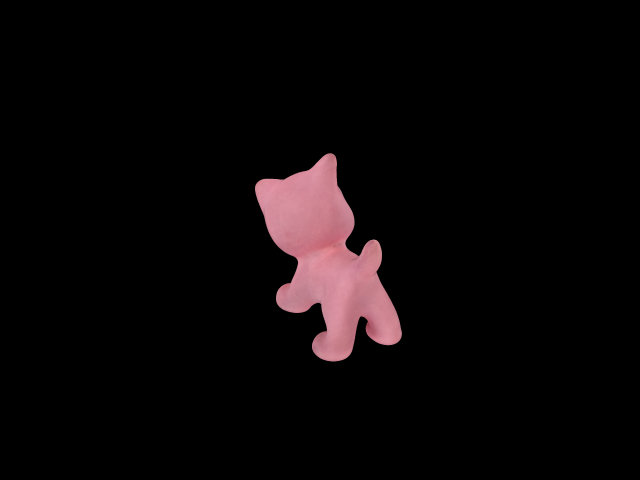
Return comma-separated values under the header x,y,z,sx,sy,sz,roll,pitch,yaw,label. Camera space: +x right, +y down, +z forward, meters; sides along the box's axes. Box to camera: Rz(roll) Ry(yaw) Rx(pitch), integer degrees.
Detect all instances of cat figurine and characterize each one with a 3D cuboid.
x,y,z,sx,sy,sz,roll,pitch,yaw,label
0.004,0.001,0.400,0.067,0.118,0.127,-15,32,-26,cat figurine
